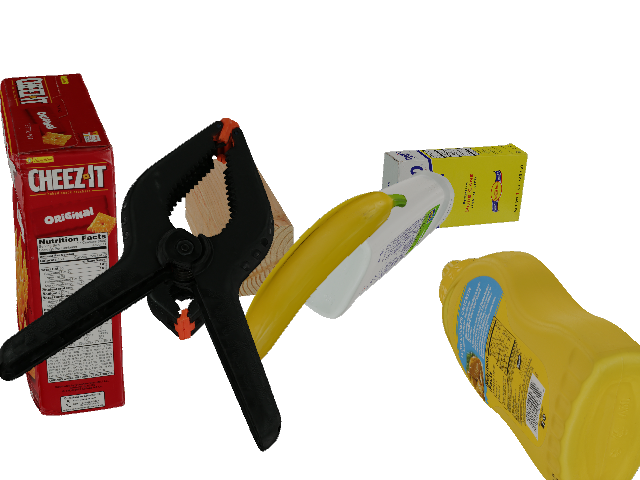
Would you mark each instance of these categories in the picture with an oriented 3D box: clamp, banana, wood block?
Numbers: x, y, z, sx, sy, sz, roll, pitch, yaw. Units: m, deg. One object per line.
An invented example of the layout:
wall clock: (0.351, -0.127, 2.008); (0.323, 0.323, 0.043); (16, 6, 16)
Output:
clamp: (-0.074, 0.020, 0.645); (0.164, 0.209, 0.036); (22, -29, 3)
clamp: (-0.136, 0.039, 1.151); (0.120, 0.039, 0.171); (-14, 40, -7)
banana: (-0.004, 0.025, 0.863); (0.037, 0.198, 0.069); (43, -4, 38)
wood block: (-0.105, -0.021, 1.327); (0.090, 0.090, 0.206); (-6, 29, -17)

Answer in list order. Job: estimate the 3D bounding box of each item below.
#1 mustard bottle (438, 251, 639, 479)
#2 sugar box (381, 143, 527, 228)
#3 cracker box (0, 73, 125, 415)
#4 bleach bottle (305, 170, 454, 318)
mustard bottle: (0.119, 0.061, 0.629); (0.058, 0.096, 0.192); (-8, 27, -17)
sugar box: (0.162, -0.064, 1.302); (0.176, 0.093, 0.048); (-7, 24, -22)
cracker box: (-0.199, 0.000, 0.814); (0.072, 0.214, 0.164); (-7, 28, -18)
bleach bottle: (0.069, -0.010, 1.077); (0.068, 0.103, 0.250); (38, 32, 15)
